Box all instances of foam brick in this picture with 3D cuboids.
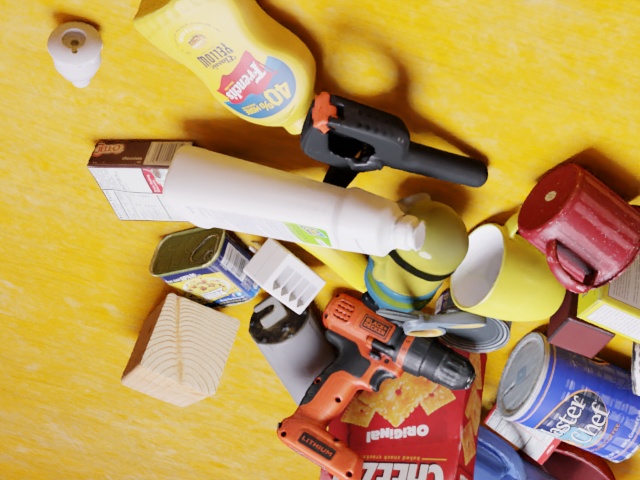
[{"bbox_3d":[0.264,0.067,1.066,0.053,0.078,0.051,20,146,-3],"label":"foam brick"}]

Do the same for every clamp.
[{"bbox_3d":[0.053,-0.078,0.935,0.165,0.036,0.209,-3,164,18],"label":"clamp"}]

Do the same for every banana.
[{"bbox_3d":[-0.004,0.000,1.117,0.197,0.037,0.070,34,170,-20],"label":"banana"}]

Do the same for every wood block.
[{"bbox_3d":[-0.170,0.136,1.264,0.090,0.090,0.206,23,162,-10],"label":"wood block"}]

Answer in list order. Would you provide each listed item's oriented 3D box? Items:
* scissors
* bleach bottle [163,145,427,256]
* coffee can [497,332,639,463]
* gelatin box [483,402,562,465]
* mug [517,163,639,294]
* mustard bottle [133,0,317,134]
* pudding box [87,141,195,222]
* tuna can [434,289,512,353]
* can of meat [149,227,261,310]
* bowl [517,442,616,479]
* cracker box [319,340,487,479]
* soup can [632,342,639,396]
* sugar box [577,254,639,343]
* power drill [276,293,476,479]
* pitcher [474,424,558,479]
[{"bbox_3d":[0.115,0.077,1.059,0.096,0.016,0.201,-8,168,9],"label":"scissors"},{"bbox_3d":[-0.019,-0.028,0.991,0.251,0.068,0.102,14,169,27],"label":"bleach bottle"},{"bbox_3d":[0.282,0.174,1.182,0.140,0.102,0.103,23,144,-10],"label":"coffee can"},{"bbox_3d":[0.251,0.219,1.287,0.089,0.030,0.073,36,140,15],"label":"gelatin box"},{"bbox_3d":[0.229,-0.006,0.951,0.081,0.117,0.093,35,145,-18],"label":"mug"},{"bbox_3d":[-0.060,-0.151,0.909,0.096,0.058,0.191,-23,130,36],"label":"mustard bottle"},{"bbox_3d":[-0.170,-0.059,1.096,0.114,0.039,0.090,3,144,20],"label":"pudding box"},{"bbox_3d":[0.167,0.087,1.167,0.086,0.033,0.086,10,144,7],"label":"tuna can"},{"bbox_3d":[-0.123,0.033,1.187,0.102,0.057,0.083,-12,138,35],"label":"can of meat"},{"bbox_3d":[0.316,0.307,1.369,0.162,0.055,0.162,18,132,21],"label":"bowl"},{"bbox_3d":[0.094,0.215,1.212,0.164,0.213,0.072,-4,146,27],"label":"cracker box"},{"bbox_3d":[0.382,0.132,1.117,0.102,0.068,0.068,0,142,22],"label":"soup can"},{"bbox_3d":[0.334,0.061,1.017,0.176,0.093,0.048,25,144,-12],"label":"sugar box"},{"bbox_3d":[0.054,0.170,1.167,0.185,0.187,0.057,26,164,21],"label":"power drill"},{"bbox_3d":[0.194,0.297,1.312,0.243,0.145,0.149,28,-177,8],"label":"pitcher"}]
